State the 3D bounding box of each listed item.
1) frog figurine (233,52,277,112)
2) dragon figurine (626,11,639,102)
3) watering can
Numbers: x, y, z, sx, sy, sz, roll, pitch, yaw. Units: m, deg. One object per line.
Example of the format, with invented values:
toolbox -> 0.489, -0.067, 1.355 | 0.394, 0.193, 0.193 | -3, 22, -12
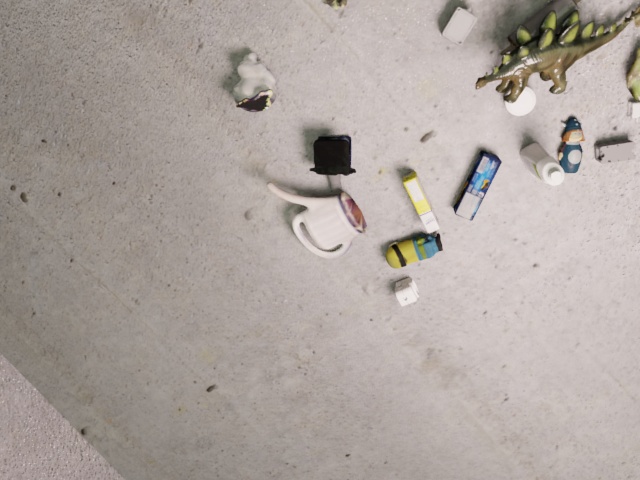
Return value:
frog figurine -> -0.200, -0.468, 1.537 | 0.136, 0.122, 0.162 | -26, 67, 25
dragon figurine -> 0.928, -0.438, 1.337 | 0.241, 0.123, 0.408 | -15, 96, 22
watering can -> 0.005, -0.080, 1.594 | 0.223, 0.106, 0.342 | -26, 120, 18
